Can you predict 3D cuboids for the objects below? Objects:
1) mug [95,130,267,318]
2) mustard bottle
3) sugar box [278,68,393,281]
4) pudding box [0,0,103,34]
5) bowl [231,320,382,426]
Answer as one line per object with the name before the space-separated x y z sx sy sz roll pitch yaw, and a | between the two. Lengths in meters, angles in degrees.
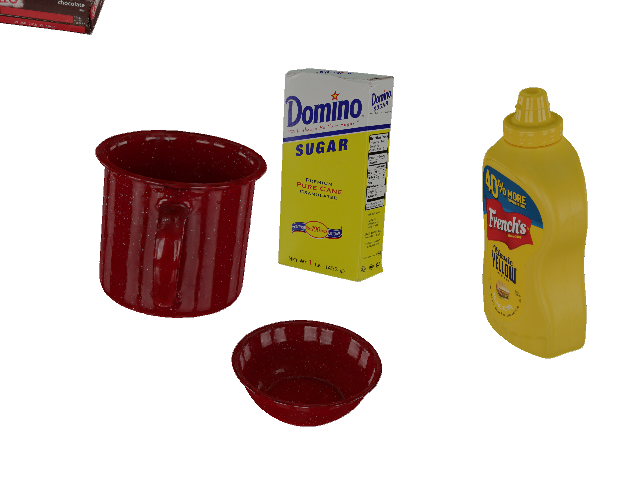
mug | -0.079 -0.004 0.585 0.093 0.081 0.117 5 22 -8
mustard bottle | 0.153 -0.017 0.768 0.058 0.192 0.096 -14 29 -17
sugar box | 0.012 -0.059 0.938 0.093 0.176 0.048 11 18 34
pudding box | -0.230 -0.221 0.913 0.090 0.039 0.113 7 36 -5
bowl | -0.016 0.151 1.153 0.162 0.055 0.162 3 28 -2
